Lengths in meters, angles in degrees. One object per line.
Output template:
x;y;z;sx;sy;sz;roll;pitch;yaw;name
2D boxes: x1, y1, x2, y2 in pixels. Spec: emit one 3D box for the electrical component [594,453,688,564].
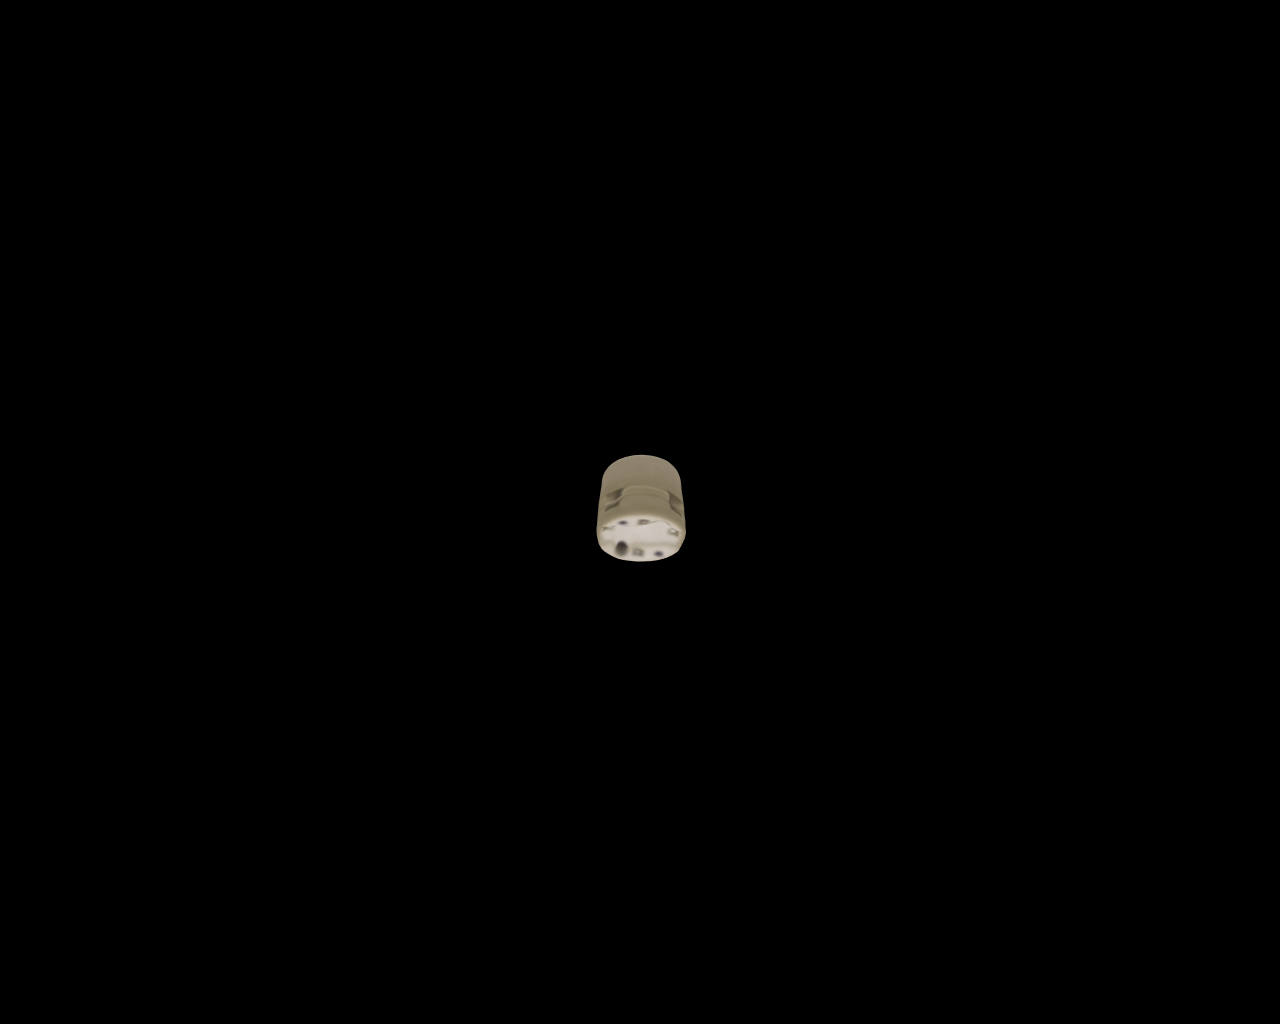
0.001;-0.003;0.650;0.055;0.047;0.055;0;-35;0;electrical component
